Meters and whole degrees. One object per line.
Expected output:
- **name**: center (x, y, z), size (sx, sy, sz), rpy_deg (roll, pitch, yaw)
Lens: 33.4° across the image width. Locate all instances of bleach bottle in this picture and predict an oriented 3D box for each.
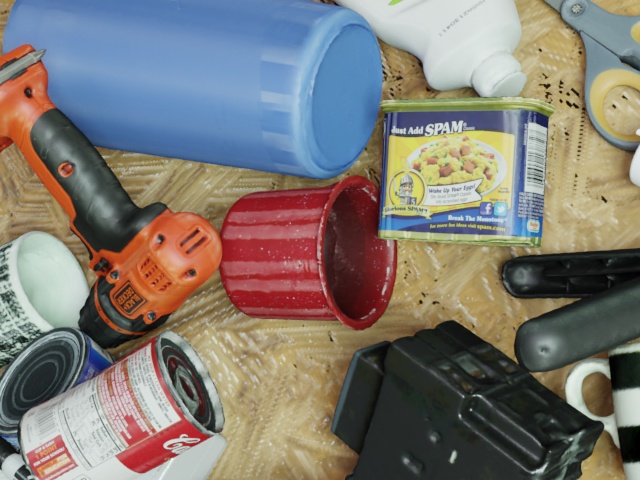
- **bleach bottle**: center (0.047, -0.178, 0.712), size (0.103, 0.068, 0.251), rpy_deg (-41, 61, 13)

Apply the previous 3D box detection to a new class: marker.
- **marker**: center (-0.181, 0.162, 0.693), size (0.121, 0.020, 0.020), rpy_deg (30, 88, 31)

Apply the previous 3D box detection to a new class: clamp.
- **clamp**: center (0.191, 0.017, 0.549), size (0.210, 0.164, 0.036), rpy_deg (-12, 100, 3)

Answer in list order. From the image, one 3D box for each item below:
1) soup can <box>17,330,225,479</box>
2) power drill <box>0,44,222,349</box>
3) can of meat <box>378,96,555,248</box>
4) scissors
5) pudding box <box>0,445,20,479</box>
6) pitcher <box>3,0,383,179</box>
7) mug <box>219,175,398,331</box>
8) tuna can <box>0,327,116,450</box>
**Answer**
- **soup can**: center (-0.117, 0.106, 0.627), size (0.102, 0.068, 0.068), rpy_deg (-30, 61, 9)
- **power drill**: center (-0.159, -0.019, 0.685), size (0.057, 0.187, 0.185), rpy_deg (-46, 6, -37)
- **can of meat**: center (0.085, -0.040, 0.636), size (0.102, 0.057, 0.084), rpy_deg (3, 89, 30)
- **scissors**: center (0.156, -0.122, 0.660), size (0.202, 0.016, 0.096), rpy_deg (30, 88, 33)
- **pudding box**: center (-0.204, 0.182, 0.734), size (0.090, 0.039, 0.113), rpy_deg (-9, 66, 25)
- **pitcher**: center (-0.079, -0.120, 0.726), size (0.243, 0.144, 0.149), rpy_deg (14, 90, 30)
- **mug**: center (-0.004, 0.001, 0.668), size (0.082, 0.093, 0.117), rpy_deg (-2, 41, 33)
- **tuna can**: center (-0.176, 0.100, 0.705), size (0.086, 0.033, 0.086), rpy_deg (-25, 39, 21)
